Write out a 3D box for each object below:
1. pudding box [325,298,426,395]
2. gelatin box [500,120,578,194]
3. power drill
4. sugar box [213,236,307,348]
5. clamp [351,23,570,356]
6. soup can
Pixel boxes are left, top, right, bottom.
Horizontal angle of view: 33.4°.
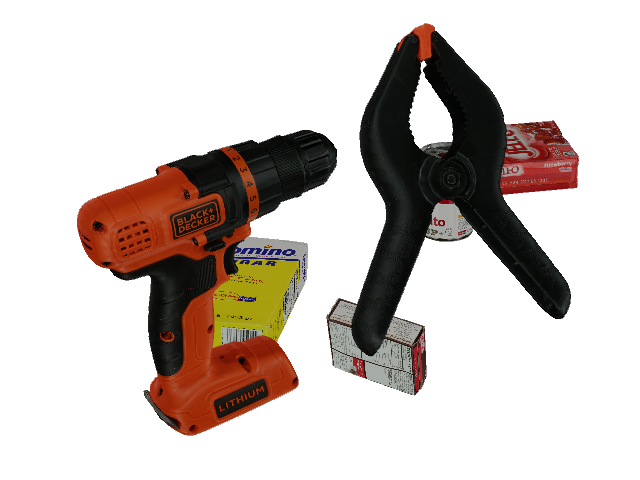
[{"bbox_3d":[0.066,0.123,1.233,0.114,0.090,0.039,16,47,22],"label":"pudding box"},{"bbox_3d":[0.160,-0.068,0.853,0.073,0.030,0.089,-4,25,1],"label":"gelatin box"},{"bbox_3d":[-0.063,0.027,0.727,0.184,0.188,0.057,-21,31,-24],"label":"power drill"},{"bbox_3d":[-0.071,0.048,0.937,0.093,0.048,0.176,6,26,8],"label":"sugar box"},{"bbox_3d":[0.055,-0.023,0.560,0.120,0.171,0.039,-19,0,-17],"label":"clamp"},{"bbox_3d":[0.150,-0.058,1.272,0.068,0.102,0.068,-1,27,1],"label":"soup can"}]
